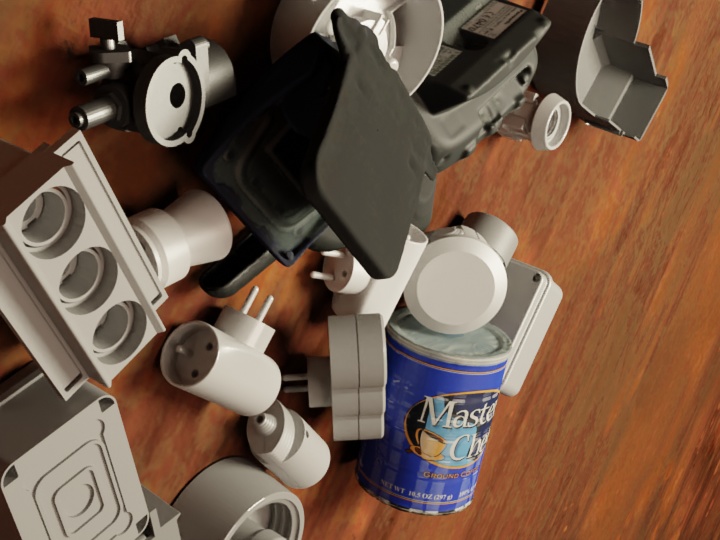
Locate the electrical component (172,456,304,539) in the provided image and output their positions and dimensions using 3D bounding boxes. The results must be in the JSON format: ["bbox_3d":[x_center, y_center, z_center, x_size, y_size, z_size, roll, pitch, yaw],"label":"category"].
[{"bbox_3d":[-0.085,0.194,0.760,0.108,0.060,0.108,-33,135,-41],"label":"electrical component"}]

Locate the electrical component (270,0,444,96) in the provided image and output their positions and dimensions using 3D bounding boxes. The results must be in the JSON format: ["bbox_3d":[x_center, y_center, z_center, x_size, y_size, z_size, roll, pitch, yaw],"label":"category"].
[{"bbox_3d":[-0.004,-0.140,0.663,0.099,0.064,0.099,-22,125,-35],"label":"electrical component"}]

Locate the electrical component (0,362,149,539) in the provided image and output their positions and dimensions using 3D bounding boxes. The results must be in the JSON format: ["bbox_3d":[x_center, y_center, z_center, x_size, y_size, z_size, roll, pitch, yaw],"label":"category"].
[{"bbox_3d":[-0.171,0.115,0.590,0.078,0.057,0.113,-39,138,-37],"label":"electrical component"}]

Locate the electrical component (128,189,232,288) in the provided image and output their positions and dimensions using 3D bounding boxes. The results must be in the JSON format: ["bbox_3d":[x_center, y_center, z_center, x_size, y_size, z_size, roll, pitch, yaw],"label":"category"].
[{"bbox_3d":[-0.107,-0.017,0.613,0.055,0.045,0.045,-31,133,-42],"label":"electrical component"}]

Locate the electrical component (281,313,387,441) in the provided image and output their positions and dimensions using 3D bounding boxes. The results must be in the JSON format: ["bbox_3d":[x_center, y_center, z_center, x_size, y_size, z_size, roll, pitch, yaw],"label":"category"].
[{"bbox_3d":[-0.020,0.081,0.785,0.138,0.074,0.052,90,-4,-57],"label":"electrical component"}]

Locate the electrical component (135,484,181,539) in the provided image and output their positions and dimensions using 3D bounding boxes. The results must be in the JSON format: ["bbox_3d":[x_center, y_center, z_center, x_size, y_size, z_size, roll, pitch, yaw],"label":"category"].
[{"bbox_3d":[-0.148,0.177,0.679,0.064,0.042,0.081,-34,135,-35],"label":"electrical component"}]

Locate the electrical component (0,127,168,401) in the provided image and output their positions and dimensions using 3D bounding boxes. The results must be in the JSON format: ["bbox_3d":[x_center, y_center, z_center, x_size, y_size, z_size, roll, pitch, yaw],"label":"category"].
[{"bbox_3d":[-0.154,-0.004,0.537,0.078,0.063,0.121,-49,143,-26],"label":"electrical component"}]

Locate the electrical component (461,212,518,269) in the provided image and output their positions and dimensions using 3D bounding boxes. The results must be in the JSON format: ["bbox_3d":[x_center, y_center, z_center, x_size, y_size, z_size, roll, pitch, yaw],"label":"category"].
[{"bbox_3d":[0.101,-0.016,0.907,0.047,0.055,0.055,-57,146,-22],"label":"electrical component"}]

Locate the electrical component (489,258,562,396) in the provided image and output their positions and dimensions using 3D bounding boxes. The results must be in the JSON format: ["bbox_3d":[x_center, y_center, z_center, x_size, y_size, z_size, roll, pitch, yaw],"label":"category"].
[{"bbox_3d":[0.119,0.046,0.948,0.113,0.078,0.057,-65,150,-4],"label":"electrical component"}]

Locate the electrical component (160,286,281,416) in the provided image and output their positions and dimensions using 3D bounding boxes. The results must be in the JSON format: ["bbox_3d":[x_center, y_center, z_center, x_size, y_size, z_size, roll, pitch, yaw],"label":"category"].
[{"bbox_3d":[-0.080,0.048,0.694,0.079,0.043,0.077,-63,147,-7],"label":"electrical component"}]

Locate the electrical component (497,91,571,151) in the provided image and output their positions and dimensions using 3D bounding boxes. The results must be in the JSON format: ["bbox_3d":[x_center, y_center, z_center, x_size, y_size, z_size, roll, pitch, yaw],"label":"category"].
[{"bbox_3d":[0.141,-0.127,0.893,0.066,0.055,0.048,22,91,-58],"label":"electrical component"}]

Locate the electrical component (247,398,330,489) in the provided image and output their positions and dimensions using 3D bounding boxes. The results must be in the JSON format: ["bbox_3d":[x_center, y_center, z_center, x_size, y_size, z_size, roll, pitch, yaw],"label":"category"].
[{"bbox_3d":[-0.056,0.123,0.775,0.043,0.043,0.081,-56,146,-16],"label":"electrical component"}]

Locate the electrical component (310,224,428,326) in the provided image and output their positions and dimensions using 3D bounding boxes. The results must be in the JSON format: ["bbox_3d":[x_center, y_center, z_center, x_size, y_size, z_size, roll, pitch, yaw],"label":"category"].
[{"bbox_3d":[0.000,0.000,0.776,0.079,0.043,0.077,9,116,-38],"label":"electrical component"}]

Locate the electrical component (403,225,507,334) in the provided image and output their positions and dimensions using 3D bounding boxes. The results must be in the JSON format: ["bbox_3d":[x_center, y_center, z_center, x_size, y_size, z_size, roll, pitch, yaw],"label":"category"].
[{"bbox_3d":[0.073,0.006,0.847,0.051,0.080,0.080,-96,-164,-71],"label":"electrical component"}]
